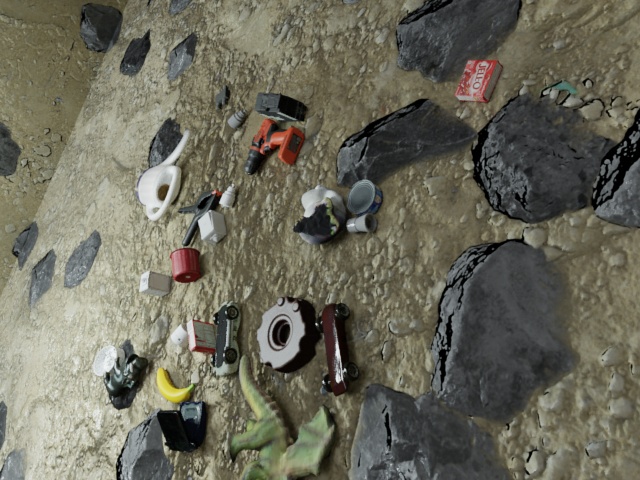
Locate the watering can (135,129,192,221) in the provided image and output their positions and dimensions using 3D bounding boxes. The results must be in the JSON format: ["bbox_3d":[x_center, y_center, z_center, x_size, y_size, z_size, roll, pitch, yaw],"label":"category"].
[{"bbox_3d":[-0.566,-0.236,1.880,0.224,0.103,0.351,5,74,45],"label":"watering can"}]

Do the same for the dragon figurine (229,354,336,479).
[{"bbox_3d":[-0.072,0.426,1.117,0.241,0.120,0.419,-18,60,18],"label":"dragon figurine"}]

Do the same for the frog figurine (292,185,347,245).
[{"bbox_3d":[0.004,-0.064,1.275,0.136,0.122,0.162,-60,6,17],"label":"frog figurine"}]
